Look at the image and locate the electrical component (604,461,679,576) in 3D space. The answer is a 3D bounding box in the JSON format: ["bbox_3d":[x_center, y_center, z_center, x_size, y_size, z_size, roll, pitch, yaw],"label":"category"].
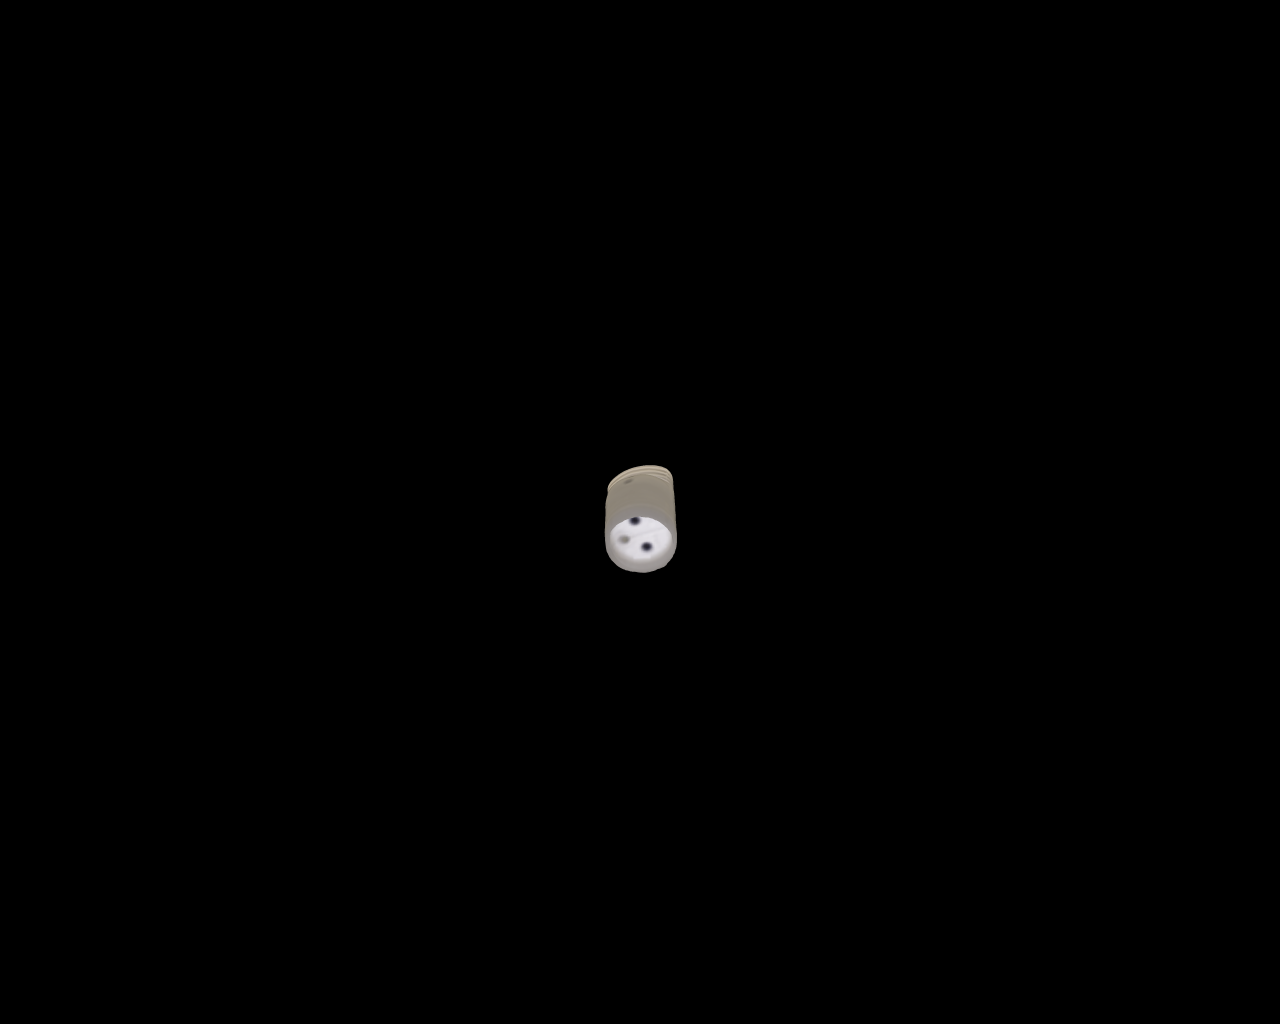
[{"bbox_3d":[0.001,-0.003,0.650,0.043,0.043,0.081,0,33,0],"label":"electrical component"}]
